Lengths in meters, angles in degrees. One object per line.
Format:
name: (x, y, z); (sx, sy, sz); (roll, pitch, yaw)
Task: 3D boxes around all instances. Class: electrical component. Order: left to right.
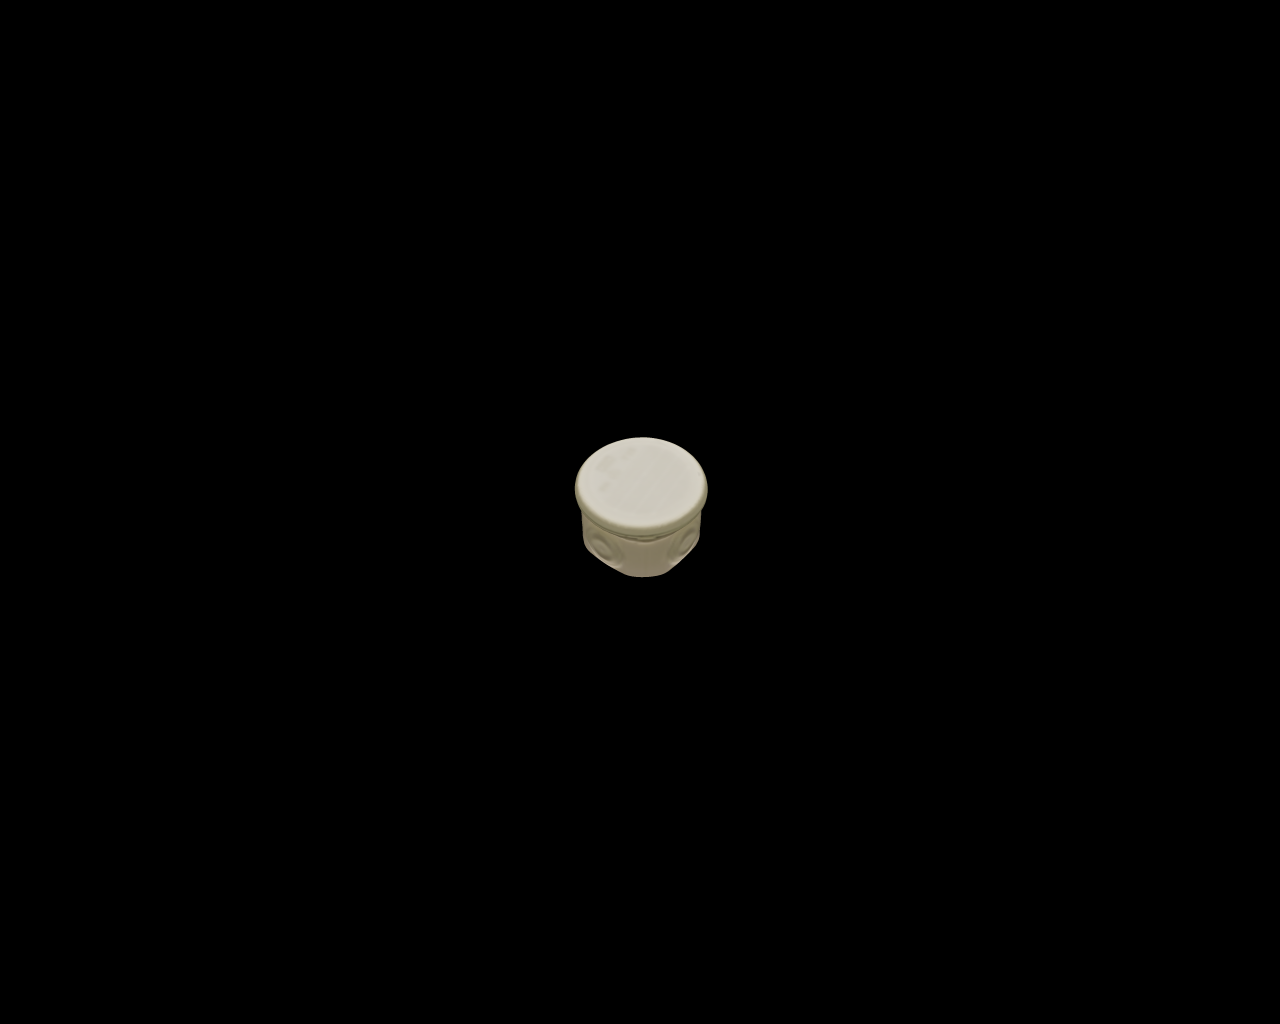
electrical component: (0.001, -0.003, 0.650); (0.080, 0.080, 0.050); (0, -43, 0)
